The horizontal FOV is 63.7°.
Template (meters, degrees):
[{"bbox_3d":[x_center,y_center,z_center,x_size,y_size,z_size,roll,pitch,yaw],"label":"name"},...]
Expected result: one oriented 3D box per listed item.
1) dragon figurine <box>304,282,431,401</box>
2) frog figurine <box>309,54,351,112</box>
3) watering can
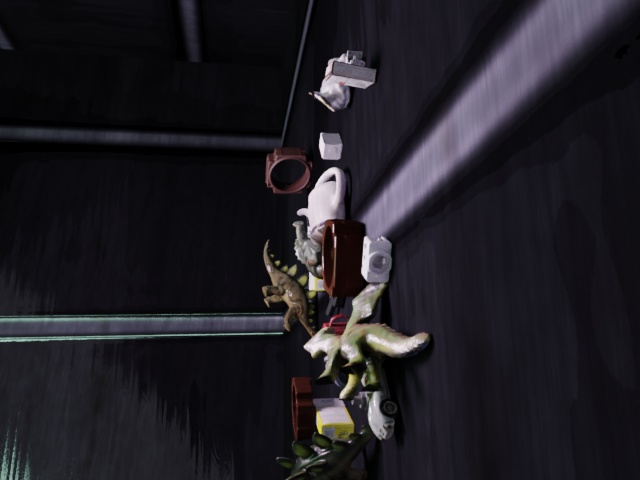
[{"bbox_3d":[0.091,0.185,1.068,0.403,0.121,0.249,-38,29,41],"label":"dragon figurine"},{"bbox_3d":[0.057,-0.467,1.525,0.159,0.122,0.138,-51,8,8],"label":"frog figurine"},{"bbox_3d":[0.005,-0.081,1.618,0.341,0.104,0.229,132,140,-56],"label":"watering can"}]
